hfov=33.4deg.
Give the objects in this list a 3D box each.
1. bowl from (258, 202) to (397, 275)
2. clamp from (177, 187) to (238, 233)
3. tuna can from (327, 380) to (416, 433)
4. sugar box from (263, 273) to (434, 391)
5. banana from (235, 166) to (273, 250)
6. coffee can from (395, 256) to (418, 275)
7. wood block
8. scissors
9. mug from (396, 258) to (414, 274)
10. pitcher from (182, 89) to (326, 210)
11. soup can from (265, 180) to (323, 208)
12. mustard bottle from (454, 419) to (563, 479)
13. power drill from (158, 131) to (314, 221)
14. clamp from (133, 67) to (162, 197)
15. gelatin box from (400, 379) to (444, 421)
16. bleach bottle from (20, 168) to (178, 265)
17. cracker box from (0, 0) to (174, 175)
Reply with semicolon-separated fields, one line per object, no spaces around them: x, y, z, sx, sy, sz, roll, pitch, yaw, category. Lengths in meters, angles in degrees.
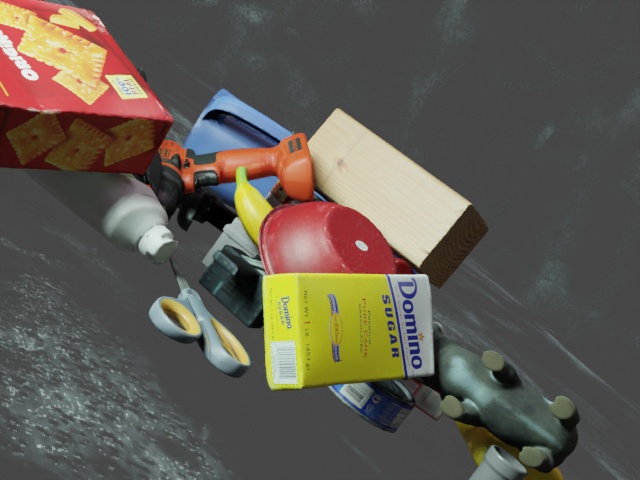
0.021;0.021;0.997;0.162;0.055;0.162;31;37;-28;bowl
-0.127;-0.034;1.226;0.120;0.039;0.172;28;12;-31;clamp
0.046;0.137;0.984;0.086;0.034;0.086;36;7;-6;tuna can
0.029;0.075;0.899;0.048;0.093;0.175;-6;-5;44;sugar box
-0.018;0.010;1.044;0.197;0.037;0.069;44;48;-11;banana
0.066;0.060;1.284;0.103;0.103;0.140;37;8;3;coffee can
0.077;-0.049;1.208;0.206;0.091;0.090;40;-1;29;wood block
-0.118;0.047;0.872;0.096;0.016;0.202;30;10;-40;scissors
0.052;0.048;1.151;0.082;0.117;0.093;-2;6;37;mug
-0.055;-0.084;1.361;0.243;0.145;0.149;29;16;1;pitcher
-0.046;-0.017;1.252;0.068;0.102;0.068;35;8;-6;soup can
0.186;0.204;1.109;0.096;0.058;0.191;33;8;-11;mustard bottle
-0.102;-0.067;1.135;0.187;0.057;0.184;-3;24;-3;power drill
-0.202;-0.117;1.064;0.164;0.036;0.210;8;50;-59;clamp
0.096;0.149;1.152;0.089;0.030;0.073;36;8;-5;gelatin box
-0.222;-0.069;0.943;0.251;0.068;0.102;42;13;20;bleach bottle
-0.249;-0.133;0.863;0.213;0.072;0.164;1;43;-48;cracker box
